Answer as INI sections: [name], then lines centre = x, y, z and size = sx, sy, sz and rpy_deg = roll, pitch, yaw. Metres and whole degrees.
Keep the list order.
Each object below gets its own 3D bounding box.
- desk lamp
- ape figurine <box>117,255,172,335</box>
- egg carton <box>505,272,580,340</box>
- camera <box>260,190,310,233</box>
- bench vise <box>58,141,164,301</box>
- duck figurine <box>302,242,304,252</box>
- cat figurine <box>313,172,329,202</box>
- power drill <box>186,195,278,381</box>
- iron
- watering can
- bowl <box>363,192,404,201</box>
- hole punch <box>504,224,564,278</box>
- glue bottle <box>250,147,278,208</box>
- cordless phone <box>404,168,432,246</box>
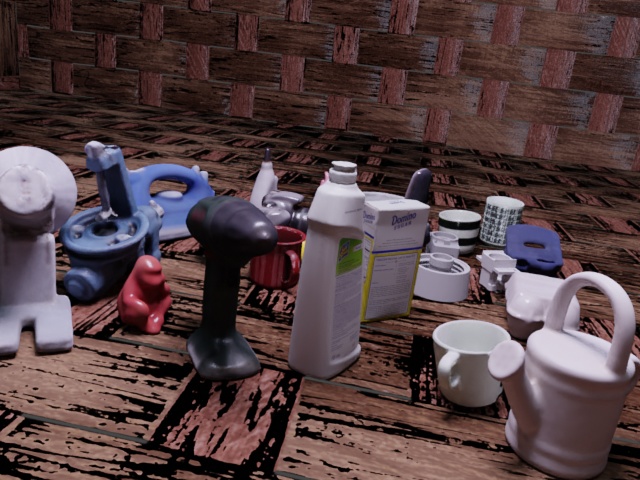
[desk lamp]
centre = -0.355, 0.000, 0.700
size = 0.118, 0.213, 0.202
rpy_deg = -3, 20, -26
[ape figurine]
centre = -0.226, 0.065, 0.745
size = 0.075, 0.092, 0.078
rpy_deg = 18, 21, 30
[egg carton]
centre = 0.336, 0.102, 0.874
size = 0.107, 0.069, 0.150
rpy_deg = 11, 18, 12
[camera]
centre = -0.051, -0.036, 1.105
size = 0.136, 0.101, 0.143
rpy_deg = 10, 18, 9
[bench vise]
centre = -0.305, -0.043, 0.841
size = 0.121, 0.220, 0.207
rpy_deg = 5, 18, -5
[duck figurine]
centre = 0.009, 0.004, 1.029
size = 0.104, 0.086, 0.078
rpy_deg = 13, 19, 19
[cat figurine]
centre = 0.017, -0.098, 1.293
size = 0.067, 0.118, 0.127
rpy_deg = 3, 18, -12
[power drill]
centre = -0.105, 0.047, 0.657
size = 0.076, 0.208, 0.228
rpy_deg = -3, 20, -26
[iron]
centre = -0.285, -0.085, 1.103
size = 0.118, 0.141, 0.259
rpy_deg = 20, 22, 36
[watering can]
centre = 0.247, 0.127, 0.563
size = 0.173, 0.194, 0.100
rpy_deg = -9, 24, -40
[bowl]
centre = 0.132, -0.052, 1.263
size = 0.167, 0.075, 0.167
rpy_deg = 6, 18, -2
[hole punch]
centre = 0.408, 0.026, 1.096
size = 0.108, 0.091, 0.101
rpy_deg = 8, 18, 5
[glue bottle]
centre = -0.111, -0.102, 1.168
size = 0.037, 0.173, 0.078
rpy_deg = 15, 20, 24
[cordless phone]
centre = 0.149, -0.038, 1.046
size = 0.093, 0.185, 0.148
rpy_deg = 17, 21, 28
